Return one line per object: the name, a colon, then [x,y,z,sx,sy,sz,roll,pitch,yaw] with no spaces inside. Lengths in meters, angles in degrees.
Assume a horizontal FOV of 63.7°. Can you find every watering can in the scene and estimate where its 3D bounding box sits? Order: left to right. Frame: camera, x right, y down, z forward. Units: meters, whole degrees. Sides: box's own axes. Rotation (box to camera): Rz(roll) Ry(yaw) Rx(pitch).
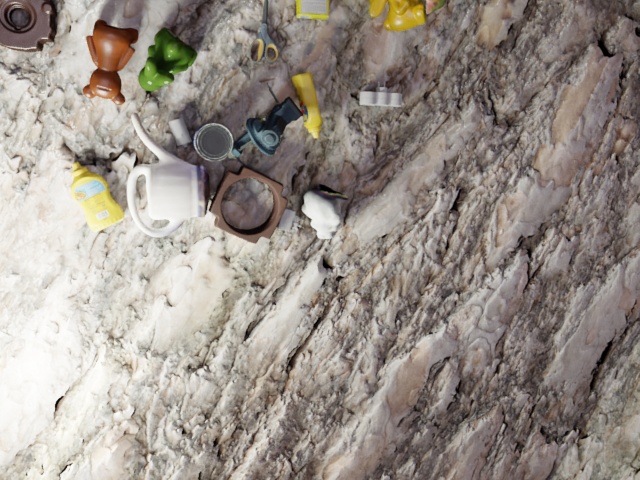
watering can: [-0.425,-0.179,1.449,0.225,0.105,0.345,-2,100,-17]

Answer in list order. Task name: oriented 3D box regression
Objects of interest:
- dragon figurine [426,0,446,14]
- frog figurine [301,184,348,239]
dragon figurine: [0.326,-0.856,1.543,0.240,0.121,0.418,34,54,-49]
frog figurine: [0.005,-0.080,1.590,0.138,0.124,0.158,20,105,14]
